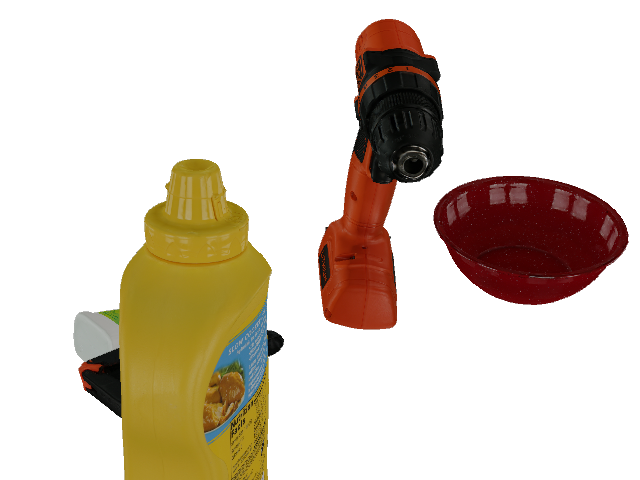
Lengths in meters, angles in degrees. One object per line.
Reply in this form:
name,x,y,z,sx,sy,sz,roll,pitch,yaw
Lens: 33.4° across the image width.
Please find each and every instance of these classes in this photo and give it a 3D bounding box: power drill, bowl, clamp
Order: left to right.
clamp,-0.112,0.112,0.897,0.171,0.039,0.120,11,39,9
power drill,0.041,-0.035,0.715,0.057,0.188,0.184,8,32,-5
bowl,0.175,0.006,0.908,0.162,0.055,0.162,1,33,-1

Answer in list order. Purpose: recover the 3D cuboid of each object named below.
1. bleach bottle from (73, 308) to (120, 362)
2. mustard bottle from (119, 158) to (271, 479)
bleach bottle,-0.195,0.115,1.430,0.250,0.068,0.103,-11,26,-40
mustard bottle,-0.051,0.059,0.449,0.058,0.192,0.096,9,25,14
